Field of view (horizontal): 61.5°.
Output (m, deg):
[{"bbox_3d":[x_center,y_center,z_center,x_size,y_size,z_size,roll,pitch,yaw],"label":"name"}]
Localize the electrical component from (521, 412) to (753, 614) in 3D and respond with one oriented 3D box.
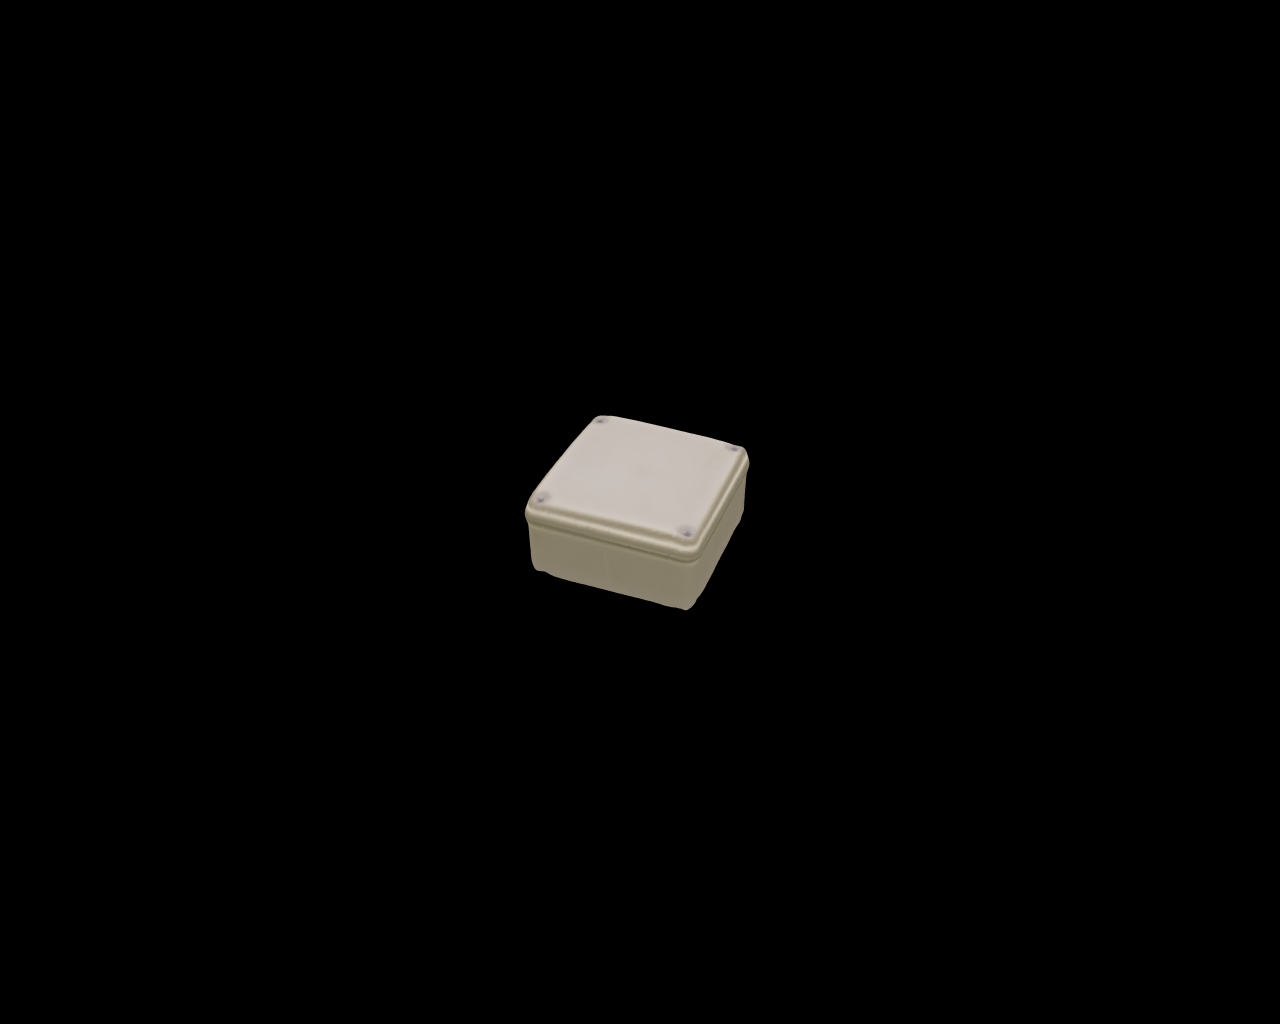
[{"bbox_3d":[0.001,-0.003,0.650,0.109,0.056,0.109,14,40,17],"label":"electrical component"}]
